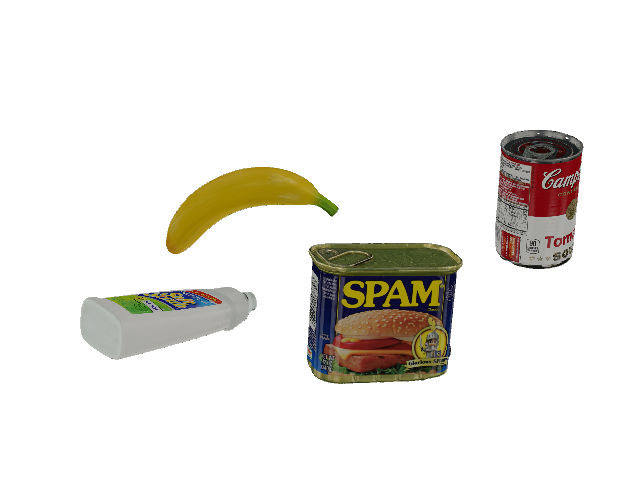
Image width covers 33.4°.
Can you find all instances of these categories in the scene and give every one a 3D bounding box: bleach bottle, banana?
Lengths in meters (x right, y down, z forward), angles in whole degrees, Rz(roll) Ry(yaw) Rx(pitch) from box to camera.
[{"bbox_3d":[-0.198,0.102,1.478,0.250,0.068,0.103,-10,25,-43],"label":"bleach bottle"},{"bbox_3d":[-0.082,-0.032,1.033,0.198,0.069,0.037,-12,18,30],"label":"banana"}]

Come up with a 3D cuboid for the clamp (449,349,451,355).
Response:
[{"bbox_3d":[0.080,0.077,1.187,0.120,0.171,0.039,5,-43,-4],"label":"clamp"}]

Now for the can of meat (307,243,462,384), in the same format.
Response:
[{"bbox_3d":[0.042,0.049,0.733,0.102,0.084,0.057,0,16,-13],"label":"can of meat"}]

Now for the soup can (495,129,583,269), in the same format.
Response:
[{"bbox_3d":[0.185,-0.035,0.913,0.068,0.102,0.068,-1,26,0],"label":"soup can"}]
